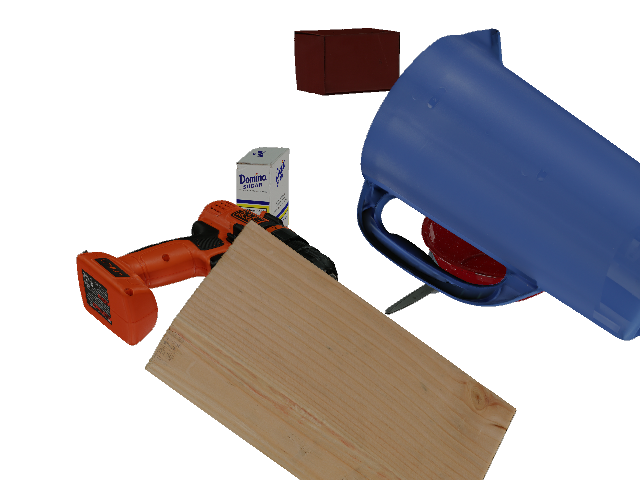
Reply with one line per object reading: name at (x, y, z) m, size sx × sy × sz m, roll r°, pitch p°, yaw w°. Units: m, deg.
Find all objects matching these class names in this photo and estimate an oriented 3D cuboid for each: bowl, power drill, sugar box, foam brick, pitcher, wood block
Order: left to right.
power drill at (-0.102, 0.029, 0.930) m, size 0.187 × 0.057 × 0.185 m, roll -19°, pitch 28°, yaw -33°
sugar box at (-0.064, -0.009, 1.172) m, size 0.048 × 0.176 × 0.093 m, roll 2°, pitch 15°, yaw 10°
wood block at (0.005, 0.094, 0.678) m, size 0.206 × 0.090 × 0.090 m, roll 35°, pitch -34°, yaw -1°
foam brick at (0.023, -0.154, 0.918) m, size 0.078 × 0.051 × 0.053 m, roll -8°, pitch 18°, yaw -28°
bowl at (0.180, 0.014, 1.065) m, size 0.162 × 0.055 × 0.162 m, roll 0°, pitch 32°, yaw 0°
pitcher at (0.152, -0.028, 0.787) m, size 0.243 × 0.149 × 0.144 m, roll 37°, pitch 50°, yaw 20°

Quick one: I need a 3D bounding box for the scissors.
scissors at (0.127, 0.040, 1.259) m, size 0.201 × 0.016 × 0.096 m, roll -11°, pitch 40°, yaw -36°
